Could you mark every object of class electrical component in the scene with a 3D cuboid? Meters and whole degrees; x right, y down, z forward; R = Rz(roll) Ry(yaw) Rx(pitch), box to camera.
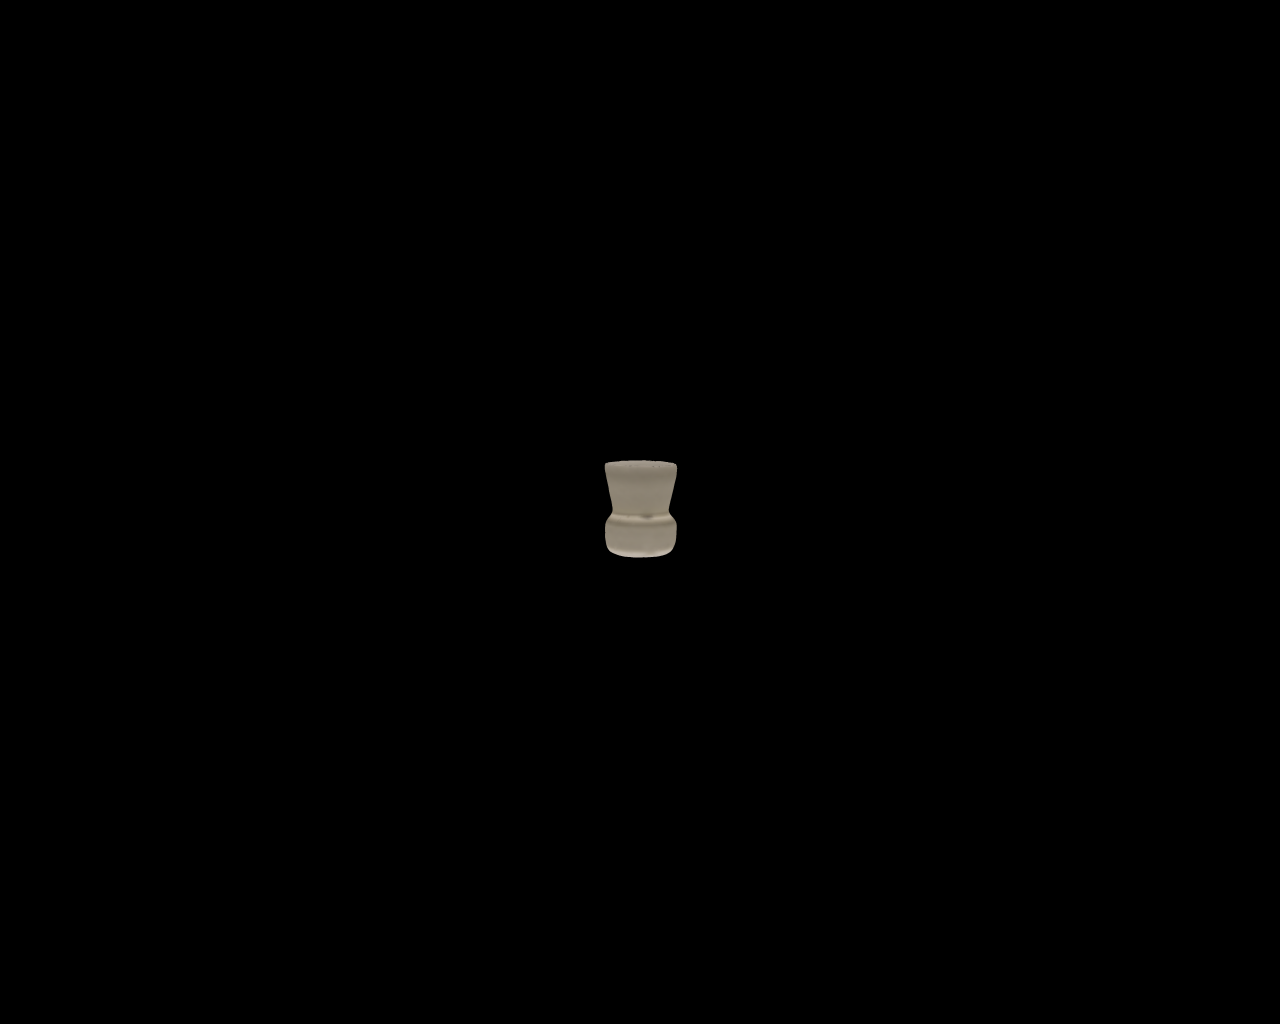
[{"bbox_3d":[0.001,-0.003,0.650,0.045,0.055,0.045,0,7,0],"label":"electrical component"}]
